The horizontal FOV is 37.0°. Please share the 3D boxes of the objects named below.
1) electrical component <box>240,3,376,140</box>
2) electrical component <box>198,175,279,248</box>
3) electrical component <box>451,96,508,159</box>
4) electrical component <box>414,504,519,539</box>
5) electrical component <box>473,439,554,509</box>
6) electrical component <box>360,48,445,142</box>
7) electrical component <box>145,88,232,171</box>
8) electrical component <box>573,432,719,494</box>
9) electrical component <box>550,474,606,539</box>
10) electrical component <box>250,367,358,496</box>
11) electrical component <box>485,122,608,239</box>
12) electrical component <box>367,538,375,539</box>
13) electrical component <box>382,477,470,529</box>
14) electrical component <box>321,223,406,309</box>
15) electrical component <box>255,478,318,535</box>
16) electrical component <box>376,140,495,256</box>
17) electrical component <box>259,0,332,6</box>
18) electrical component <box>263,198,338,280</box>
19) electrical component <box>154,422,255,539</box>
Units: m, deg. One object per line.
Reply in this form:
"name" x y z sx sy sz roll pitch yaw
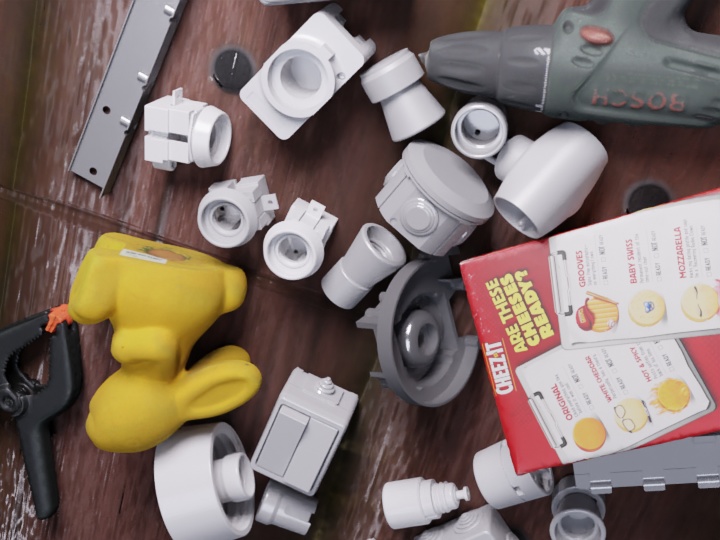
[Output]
"electrical component" -0.039 -0.145 0.792 0.050 0.055 0.089 45 114 -8
"electrical component" -0.099 -0.046 0.846 0.066 0.055 0.048 -8 110 15
"electrical component" 0.089 -0.106 0.785 0.040 0.046 0.040 4 113 11
"electrical component" 0.099 0.261 0.934 0.100 0.048 0.099 -29 103 22
"electrical component" 0.126 0.166 0.886 0.047 0.055 0.055 -27 104 25
"electrical component" 0.031 -0.128 0.790 0.045 0.045 0.055 -25 104 21
"electrical component" -0.134 -0.106 0.835 0.055 0.048 0.066 12 114 16
"electrical component" 0.228 0.137 0.846 0.121 0.063 0.078 -6 110 15
"electrical component" 0.180 0.200 0.887 0.045 0.055 0.045 4 113 11
"electrical component" -0.046 0.133 0.906 0.062 0.061 0.096 25 115 1
"electrical component" 0.126 -0.073 0.785 0.077 0.044 0.079 -47 55 -10
"electrical component" -0.004 0.295 0.944 0.061 0.096 0.061 -32 102 22
"electrical component" 0.055 0.197 0.922 0.078 0.040 0.040 -13 109 17
"electrical component" 0.000 0.000 0.853 0.044 0.044 0.065 41 119 -6
"electrical component" -0.065 0.211 0.955 0.046 0.040 0.040 22 115 -4
"electrical component" 0.056 -0.054 0.797 0.080 0.080 0.051 39 119 -5
"electrical component" -0.020 -0.245 0.746 0.109 0.056 0.108 -2 112 13
"electrical component" -0.048 -0.022 0.845 0.048 0.055 0.066 28 115 0
"electrical component" -0.125 0.182 0.921 0.060 0.108 0.108 -14 108 11
